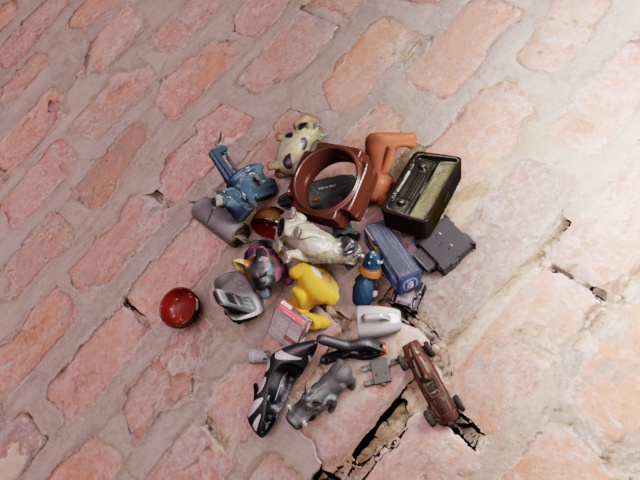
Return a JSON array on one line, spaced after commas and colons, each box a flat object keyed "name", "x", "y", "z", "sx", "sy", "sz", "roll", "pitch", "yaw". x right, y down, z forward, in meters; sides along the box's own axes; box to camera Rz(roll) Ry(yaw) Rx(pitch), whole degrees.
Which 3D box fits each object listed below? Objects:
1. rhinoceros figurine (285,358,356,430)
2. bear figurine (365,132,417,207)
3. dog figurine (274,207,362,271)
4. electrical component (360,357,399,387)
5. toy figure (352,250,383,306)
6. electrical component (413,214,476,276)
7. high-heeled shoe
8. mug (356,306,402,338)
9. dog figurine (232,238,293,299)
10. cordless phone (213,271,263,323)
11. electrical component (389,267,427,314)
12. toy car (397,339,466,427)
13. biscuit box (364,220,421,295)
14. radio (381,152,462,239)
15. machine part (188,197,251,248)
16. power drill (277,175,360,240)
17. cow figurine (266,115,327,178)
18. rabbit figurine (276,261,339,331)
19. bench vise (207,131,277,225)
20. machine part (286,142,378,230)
[{"name": "rhinoceros figurine", "x": 0.003, "y": 0.362, "z": 1.249, "sx": 0.190, "sy": 0.112, "sz": 0.073, "roll": -42, "pitch": 65, "yaw": -11}, {"name": "bear figurine", "x": 0.175, "y": -0.184, "z": 1.419, "sx": 0.132, "sy": 0.120, "sz": 0.195, "roll": -5, "pitch": 94, "yaw": -28}, {"name": "dog figurine", "x": -0.004, "y": 0.000, "z": 1.331, "sx": 0.121, "sy": 0.190, "sz": 0.172, "roll": -61, "pitch": 33, "yaw": 32}, {"name": "electrical component", "x": 0.144, "y": 0.312, "z": 1.272, "sx": 0.094, "sy": 0.021, "sz": 0.063, "roll": -16, "pitch": 66, "yaw": 10}, {"name": "toy figure", "x": 0.116, "y": 0.091, "z": 1.310, "sx": 0.064, "sy": 0.058, "sz": 0.154, "roll": 12, "pitch": 114, "yaw": -3}, {"name": "electrical component", "x": 0.297, "y": 0.019, "z": 1.320, "sx": 0.134, "sy": 0.058, "sz": 0.115, "roll": -41, "pitch": 61, "yaw": -2}, {"name": "high-heeled shoe", "x": -0.085, "y": 0.352, "z": 1.278, "sx": 0.249, "sy": 0.086, "sz": 0.145, "roll": -43, "pitch": 41, "yaw": 21}, {"name": "mug", "x": 0.141, "y": 0.190, "z": 1.280, "sx": 0.107, "sy": 0.109, "sz": 0.081, "roll": -4, "pitch": 62, "yaw": 1}, {"name": "dog figurine", "x": -0.154, "y": 0.053, "z": 1.360, "sx": 0.108, "sy": 0.219, "sz": 0.191, "roll": -25, "pitch": 65, "yaw": 3}, {"name": "cordless phone", "x": -0.236, "y": 0.136, "z": 1.372, "sx": 0.089, "sy": 0.184, "sz": 0.147, "roll": -34, "pitch": 64, "yaw": 7}, {"name": "electrical component", "x": 0.222, "y": 0.115, "z": 1.312, "sx": 0.075, "sy": 0.047, "sz": 0.119, "roll": 19, "pitch": 78, "yaw": 22}, {"name": "toy car", "x": 0.248, "y": 0.321, "z": 1.220, "sx": 0.089, "sy": 0.053, "sz": 0.202, "roll": -29, "pitch": 65, "yaw": 9}, {"name": "biscuit box", "x": 0.174, "y": 0.039, "z": 1.312, "sx": 0.063, "sy": 0.059, "sz": 0.203, "roll": -17, "pitch": 45, "yaw": -11}, {"name": "radio", "x": 0.254, "y": -0.118, "z": 1.341, "sx": 0.131, "sy": 0.073, "sz": 0.229, "roll": 17, "pitch": 57, "yaw": 29}, {"name": "machine part", "x": -0.282, "y": -0.051, "z": 1.520, "sx": 0.243, "sy": 0.079, "sz": 0.079, "roll": 33, "pitch": 82, "yaw": 27}, {"name": "power drill", "x": 0.009, "y": -0.069, "z": 1.441, "sx": 0.232, "sy": 0.085, "sz": 0.207, "roll": -21, "pitch": 58, "yaw": 9}, {"name": "cow figurine", "x": -0.063, "y": -0.271, "z": 1.533, "sx": 0.127, "sy": 0.085, "sz": 0.195, "roll": 8, "pitch": 70, "yaw": 26}, {"name": "rabbit figurine", "x": -0.035, "y": 0.157, "z": 1.357, "sx": 0.173, "sy": 0.122, "sz": 0.162, "roll": -41, "pitch": 72, "yaw": 15}, {"name": "bench vise", "x": -0.239, "y": -0.170, "z": 1.477, "sx": 0.223, "sy": 0.129, "sz": 0.240, "roll": -27, "pitch": 77, "yaw": -35}, {"name": "machine part", "x": 0.029, "y": -0.139, "z": 1.360, "sx": 0.201, "sy": 0.087, "sz": 0.201, "roll": 17, "pitch": 78, "yaw": 31}]
